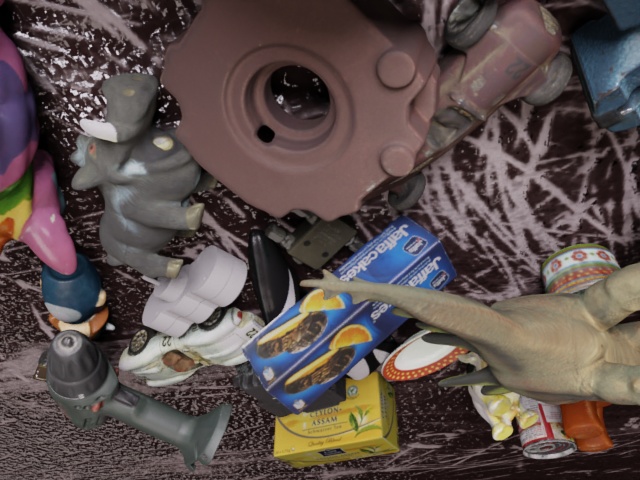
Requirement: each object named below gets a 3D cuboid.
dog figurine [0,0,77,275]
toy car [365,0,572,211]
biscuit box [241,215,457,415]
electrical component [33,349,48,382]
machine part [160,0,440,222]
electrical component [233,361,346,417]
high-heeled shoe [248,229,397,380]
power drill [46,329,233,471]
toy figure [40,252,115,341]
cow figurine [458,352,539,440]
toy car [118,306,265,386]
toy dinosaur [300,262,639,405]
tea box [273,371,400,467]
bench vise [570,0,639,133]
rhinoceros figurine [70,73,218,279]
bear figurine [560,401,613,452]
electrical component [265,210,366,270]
[{"bbox_3d":[-0.240,-0.047,0.355,0.108,0.192,0.219,-5,125,-3],"label":"dog figurine"},{"bbox_3d":[0.083,-0.087,0.395,0.089,0.053,0.202,25,134,-30],"label":"toy car"},{"bbox_3d":[0.029,0.066,0.497,0.203,0.059,0.062,-41,132,-4],"label":"biscuit box"},{"bbox_3d":[-0.331,0.182,0.728,0.102,0.045,0.078,23,163,-21],"label":"electrical component"},{"bbox_3d":[-0.015,-0.093,0.351,0.180,0.056,0.179,10,131,12],"label":"machine part"},{"bbox_3d":[-0.031,0.187,0.717,0.115,0.058,0.134,-23,134,28],"label":"electrical component"},{"bbox_3d":[0.012,0.072,0.577,0.145,0.086,0.248,-19,132,-9],"label":"high-heeled shoe"},{"bbox_3d":[-0.211,0.190,0.616,0.207,0.086,0.232,22,144,-13],"label":"power drill"},{"bbox_3d":[-0.265,0.072,0.585,0.064,0.058,0.154,38,143,16],"label":"toy figure"},{"bbox_3d":[0.218,0.170,0.677,0.068,0.098,0.167,-26,129,-6],"label":"cow figurine"},{"bbox_3d":[-0.154,0.129,0.649,0.202,0.056,0.073,-21,136,24],"label":"toy car"},{"bbox_3d":[0.197,0.094,0.463,0.199,0.105,0.471,-18,145,42],"label":"toy dinosaur"},{"bbox_3d":[0.022,0.260,0.772,0.170,0.098,0.068,-21,136,21],"label":"tea box"},{"bbox_3d":[0.244,-0.147,0.267,0.241,0.129,0.223,-24,133,36],"label":"bench vise"},{"bbox_3d":[-0.142,-0.047,0.435,0.112,0.073,0.190,19,139,-5],"label":"rhinoceros figurine"},{"bbox_3d":[0.393,0.173,0.645,0.196,0.132,0.120,-14,143,25],"label":"bear figurine"},{"bbox_3d":[-0.001,-0.002,0.505,0.094,0.021,0.063,31,114,-33],"label":"electrical component"}]
